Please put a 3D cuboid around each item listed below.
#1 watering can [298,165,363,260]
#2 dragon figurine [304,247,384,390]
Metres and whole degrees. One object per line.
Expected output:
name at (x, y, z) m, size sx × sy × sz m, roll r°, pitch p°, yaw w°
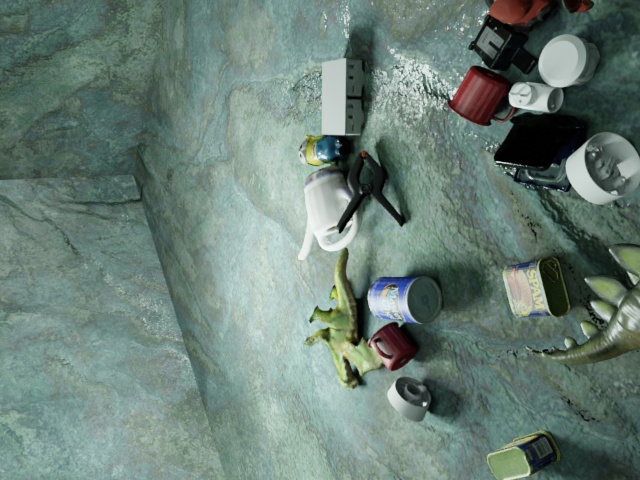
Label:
watering can at (0.004, -0.072, 1.428) m, size 0.343 × 0.104 × 0.226 m, roll -28°, pitch 70°, yaw 55°
dragon figurine at (0.091, 0.242, 1.382) m, size 0.245 × 0.123 × 0.401 m, roll 34°, pitch 127°, yaw 29°
